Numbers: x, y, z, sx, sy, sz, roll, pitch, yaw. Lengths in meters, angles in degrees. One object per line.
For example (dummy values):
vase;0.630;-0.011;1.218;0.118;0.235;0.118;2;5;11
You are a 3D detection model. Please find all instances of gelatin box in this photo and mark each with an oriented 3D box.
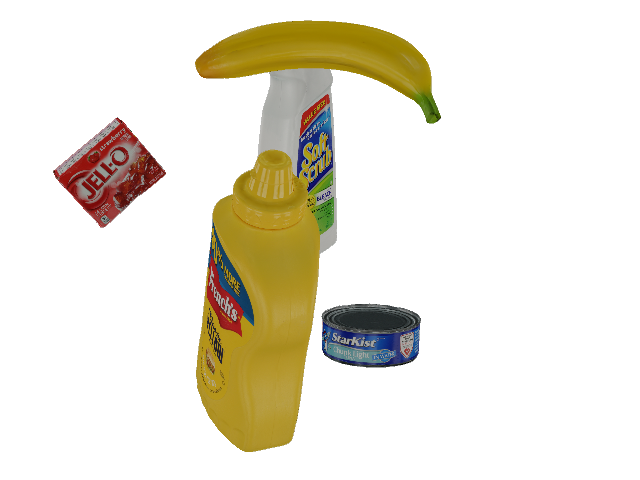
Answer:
gelatin box;-0.215;-0.069;1.093;0.089;0.073;0.030;-41;29;-5

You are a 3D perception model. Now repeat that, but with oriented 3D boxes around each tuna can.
tuna can;0.043;0.082;0.923;0.086;0.034;0.086;1;11;0

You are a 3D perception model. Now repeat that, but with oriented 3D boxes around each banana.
banana;0.003;-0.143;0.836;0.198;0.069;0.037;11;-35;9

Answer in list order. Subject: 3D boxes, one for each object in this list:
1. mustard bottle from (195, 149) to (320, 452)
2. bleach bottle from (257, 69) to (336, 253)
mustard bottle;-0.036;0.029;0.625;0.058;0.192;0.096;-7;43;-20
bleach bottle;-0.029;-0.104;1.141;0.068;0.251;0.102;19;32;36
